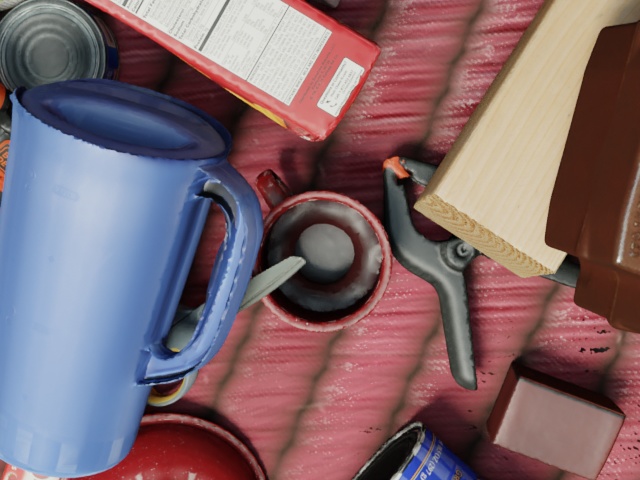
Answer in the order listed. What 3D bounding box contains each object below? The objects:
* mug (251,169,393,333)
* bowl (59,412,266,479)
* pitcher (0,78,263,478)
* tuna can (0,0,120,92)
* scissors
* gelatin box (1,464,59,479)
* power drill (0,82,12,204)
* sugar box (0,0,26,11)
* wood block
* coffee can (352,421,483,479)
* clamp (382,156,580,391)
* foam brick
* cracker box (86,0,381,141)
[{"bbox_3d":[-0.005,0.001,0.729,0.093,0.081,0.117,-40,92,7],"label":"mug"},{"bbox_3d":[-0.110,0.207,0.752,0.162,0.055,0.162,-1,98,-10],"label":"bowl"},{"bbox_3d":[-0.139,0.030,0.678,0.144,0.149,0.243,7,114,-23],"label":"pitcher"},{"bbox_3d":[-0.187,-0.128,0.753,0.086,0.033,0.086,0,95,4],"label":"tuna can"},{"bbox_3d":[-0.088,0.040,0.725,0.096,0.016,0.202,49,129,14],"label":"scissors"},{"bbox_3d":[-0.197,0.184,0.786,0.073,0.030,0.089,22,96,2],"label":"gelatin box"},{"bbox_3d":[-0.276,-0.041,0.717,0.188,0.057,0.184,-32,132,11],"label":"power drill"},{"bbox_3d":[-0.277,-0.195,0.747,0.176,0.048,0.093,-17,94,4],"label":"sugar box"},{"bbox_3d":[0.156,-0.087,0.687,0.091,0.090,0.206,32,85,0],"label":"wood block"},{"bbox_3d":[0.087,0.209,0.732,0.140,0.103,0.103,43,97,-1],"label":"coffee can"},{"bbox_3d":[0.110,0.006,0.744,0.120,0.039,0.171,-30,93,-5],"label":"clamp"},{"bbox_3d":[0.163,0.126,0.744,0.078,0.053,0.051,20,96,3],"label":"foam brick"},{"bbox_3d":[-0.080,-0.145,0.660,0.213,0.164,0.072,29,96,-12],"label":"cracker box"}]
